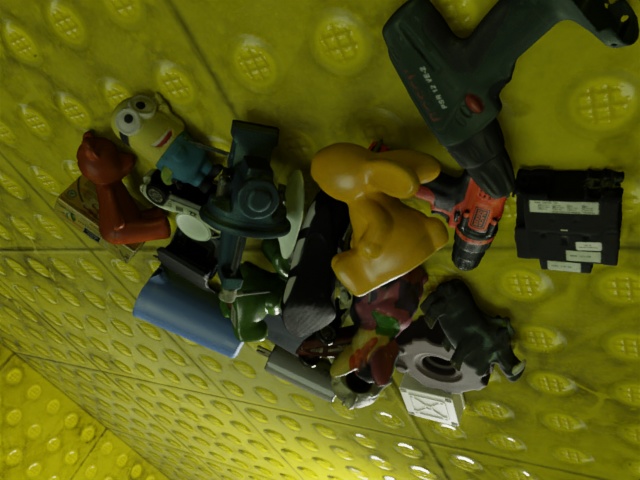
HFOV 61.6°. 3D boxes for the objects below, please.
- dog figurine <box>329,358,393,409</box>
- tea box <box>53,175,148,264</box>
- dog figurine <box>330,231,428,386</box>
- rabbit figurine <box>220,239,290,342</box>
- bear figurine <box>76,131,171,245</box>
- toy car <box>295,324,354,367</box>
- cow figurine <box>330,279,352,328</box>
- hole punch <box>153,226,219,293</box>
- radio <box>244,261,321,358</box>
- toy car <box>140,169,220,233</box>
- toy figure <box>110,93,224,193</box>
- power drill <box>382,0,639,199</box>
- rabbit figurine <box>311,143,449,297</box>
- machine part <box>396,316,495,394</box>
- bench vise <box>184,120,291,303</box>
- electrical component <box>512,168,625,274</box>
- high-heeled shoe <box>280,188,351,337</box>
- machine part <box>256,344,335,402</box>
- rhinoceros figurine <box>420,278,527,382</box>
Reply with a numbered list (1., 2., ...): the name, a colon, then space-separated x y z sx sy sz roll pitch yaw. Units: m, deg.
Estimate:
1. dog figurine: 0.067 0.288 1.061 0.121 0.172 0.190 32 138 16
2. tea box: -0.409 -0.047 1.038 0.169 0.098 0.068 39 142 -10
3. dog figurine: 0.081 0.099 0.780 0.109 0.219 0.191 3 137 26
4. rabbit figurine: -0.084 0.076 0.948 0.121 0.170 0.158 37 131 55
5. bear figurine: -0.348 -0.096 0.948 0.120 0.132 0.195 -148 51 -63
6. toy car: 0.051 0.176 0.936 0.089 0.202 0.053 -54 53 39
7. cow figurine: 0.020 0.103 0.927 0.068 0.098 0.167 26 144 15
8. hole punch: -0.244 0.027 1.034 0.142 0.092 0.115 29 156 -4
9. radio: -0.077 0.149 1.070 0.230 0.073 0.131 30 145 2
10. toy car: -0.201 -0.069 0.890 0.202 0.073 0.056 22 142 10
11. toy figure: -0.238 -0.143 0.824 0.180 0.082 0.089 39 141 -17
12. power drill: 0.183 -0.161 0.514 0.232 0.086 0.207 48 146 -10
13. rabbit figurine: 0.059 -0.042 0.626 0.162 0.122 0.173 -32 93 42
14. machine part: 0.216 0.208 0.955 0.180 0.056 0.179 17 142 14
15. bench vise: -0.110 -0.035 0.736 0.129 0.224 0.240 3 111 -27
16. electrical component: 0.291 -0.019 0.632 0.115 0.058 0.134 7 139 30
17. high-heeled shoe: -0.012 0.032 0.794 0.086 0.145 0.248 8 140 -17
18. machine part: -0.034 0.294 1.207 0.243 0.079 0.079 25 144 8
19. rhinoceros figurine: 0.239 0.144 0.833 0.112 0.073 0.190 -39 96 8
